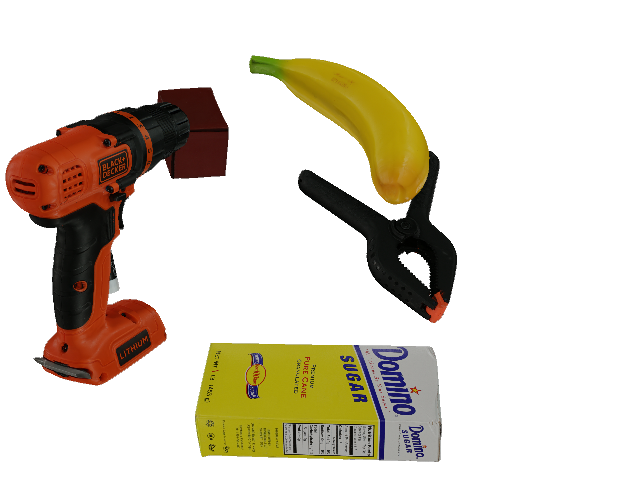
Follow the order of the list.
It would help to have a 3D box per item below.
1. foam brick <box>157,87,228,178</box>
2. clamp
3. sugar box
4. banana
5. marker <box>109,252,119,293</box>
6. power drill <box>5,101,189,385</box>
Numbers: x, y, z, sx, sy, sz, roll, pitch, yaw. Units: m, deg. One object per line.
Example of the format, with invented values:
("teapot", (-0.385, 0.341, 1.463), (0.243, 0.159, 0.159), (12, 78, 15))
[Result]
("foam brick", (-0.119, -0.100, 0.984), (0.053, 0.051, 0.078), (-5, 37, -17))
("clamp", (0.073, -0.007, 1.106), (0.164, 0.210, 0.036), (-5, -36, -15))
("sugar box", (0.000, 0.118, 0.797), (0.176, 0.048, 0.093), (-2, 31, 3))
("banana", (0.024, -0.073, 0.671), (0.069, 0.037, 0.198), (-15, 35, -23))
("marker", (-0.237, -0.001, 1.151), (0.020, 0.121, 0.020), (-6, 21, 2))
("power drill", (-0.155, -0.002, 0.795), (0.057, 0.188, 0.184), (11, 24, 26))
